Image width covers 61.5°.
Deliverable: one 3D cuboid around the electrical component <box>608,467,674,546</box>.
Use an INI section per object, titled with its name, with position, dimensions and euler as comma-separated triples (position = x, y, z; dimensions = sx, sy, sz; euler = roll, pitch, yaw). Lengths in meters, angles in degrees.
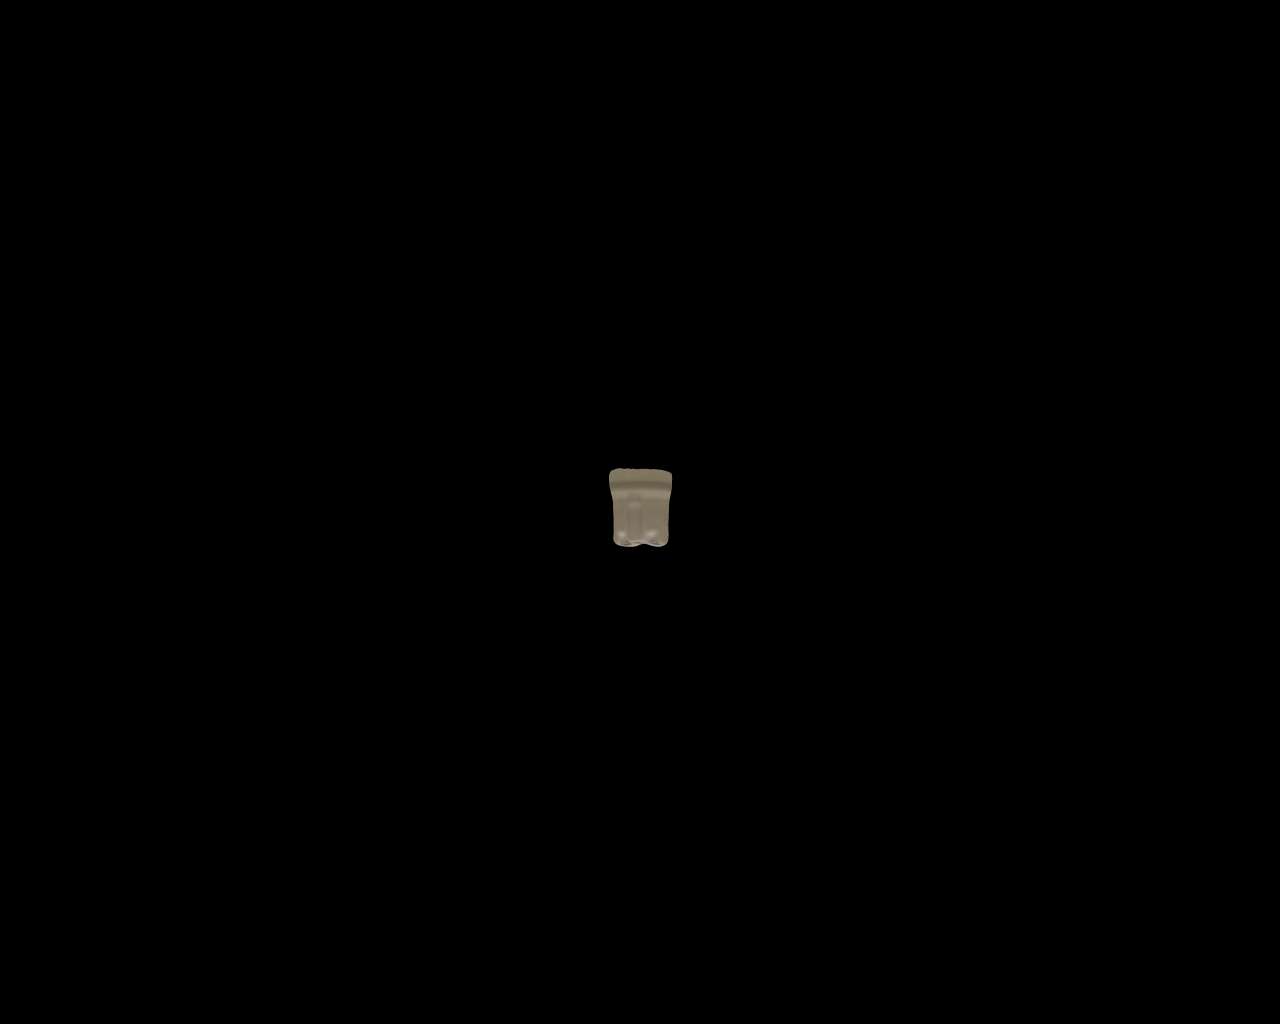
[electrical component]
position = 0.001, -0.003, 0.650
dimensions = 0.040, 0.046, 0.040
euler = 0, -3, 0
